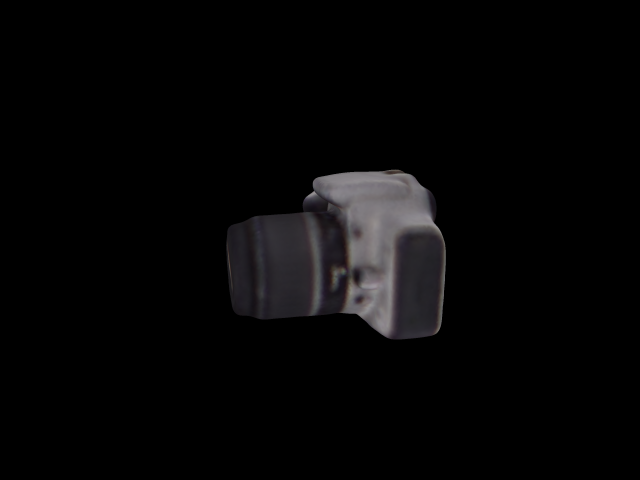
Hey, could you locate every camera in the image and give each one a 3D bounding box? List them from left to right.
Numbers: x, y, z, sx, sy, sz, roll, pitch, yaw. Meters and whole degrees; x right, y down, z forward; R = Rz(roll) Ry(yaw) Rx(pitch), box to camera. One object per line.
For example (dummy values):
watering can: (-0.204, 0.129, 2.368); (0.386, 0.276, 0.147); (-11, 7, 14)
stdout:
camera: (0.004, 0.001, 0.400); (0.137, 0.101, 0.143); (-4, 15, -14)
